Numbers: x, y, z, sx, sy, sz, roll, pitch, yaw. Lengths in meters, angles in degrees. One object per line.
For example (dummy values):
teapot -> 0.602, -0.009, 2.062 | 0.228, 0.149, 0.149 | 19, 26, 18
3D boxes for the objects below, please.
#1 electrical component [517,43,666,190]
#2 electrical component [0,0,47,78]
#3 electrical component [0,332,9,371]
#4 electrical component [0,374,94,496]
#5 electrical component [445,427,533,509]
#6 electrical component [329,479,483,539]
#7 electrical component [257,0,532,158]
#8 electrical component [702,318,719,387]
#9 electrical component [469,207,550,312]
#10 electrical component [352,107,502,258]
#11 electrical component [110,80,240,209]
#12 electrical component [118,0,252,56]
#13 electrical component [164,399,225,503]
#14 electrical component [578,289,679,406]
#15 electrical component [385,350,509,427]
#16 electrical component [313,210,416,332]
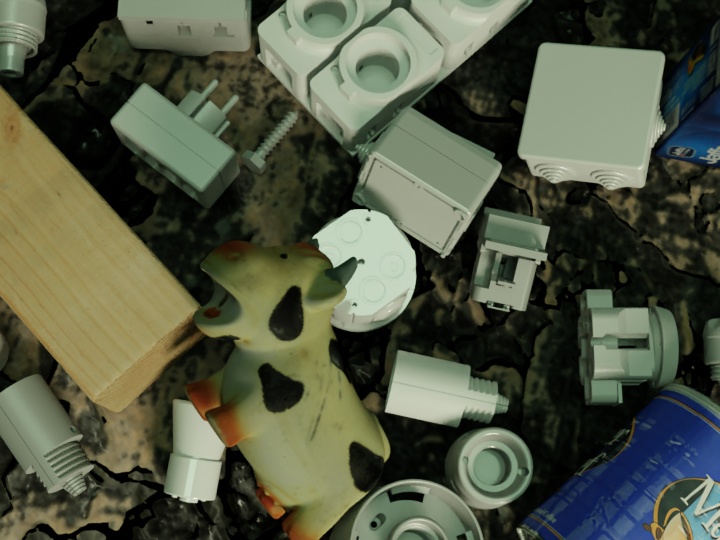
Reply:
electrical component -> 0.166, -0.109, 0.767 | 0.100, 0.048, 0.099 | 9, 77, 20
electrical component -> -0.250, -0.171, 0.777 | 0.043, 0.043, 0.062 | 1, 79, -2
electrical component -> -0.262, 0.045, 0.714 | 0.040, 0.078, 0.040 | 0, 63, 1
electrical component -> -0.209, 0.114, 0.715 | 0.043, 0.043, 0.081 | -36, 81, -9
electrical component -> 0.087, 0.132, 0.722 | 0.055, 0.047, 0.055 | 1, 77, -2
electrical component -> 0.031, 0.188, 0.711 | 0.099, 0.064, 0.099 | 5, 67, -11
electrical component -> 0.029, -0.188, 0.784 | 0.186, 0.060, 0.105 | -42, 82, -10
electrical component -> 0.258, 0.065, 0.751 | 0.035, 0.035, 0.061 | 3, 80, -2
electrical component -> 0.101, -0.007, 0.743 | 0.042, 0.081, 0.063 | 13, 100, 1
electrical component -> 0.042, -0.067, 0.753 | 0.096, 0.061, 0.061 | 33, 60, 5
electrical component -> -0.118, -0.101, 0.765 | 0.083, 0.047, 0.075 | 37, 79, 6
electrical component -> -0.124, -0.240, 0.789 | 0.089, 0.061, 0.150 | 1, 77, -2
electrical component -> -0.109, 0.122, 0.720 | 0.044, 0.044, 0.065 | 9, 82, 0
electrical component -> 0.184, 0.053, 0.739 | 0.057, 0.058, 0.078 | 0, 77, 1
electrical component -> 0.061, 0.084, 0.733 | 0.081, 0.043, 0.043 | 12, 77, 0
electrical component -> 0.000, 0.000, 0.746 | 0.080, 0.051, 0.080 | 0, 77, -2
